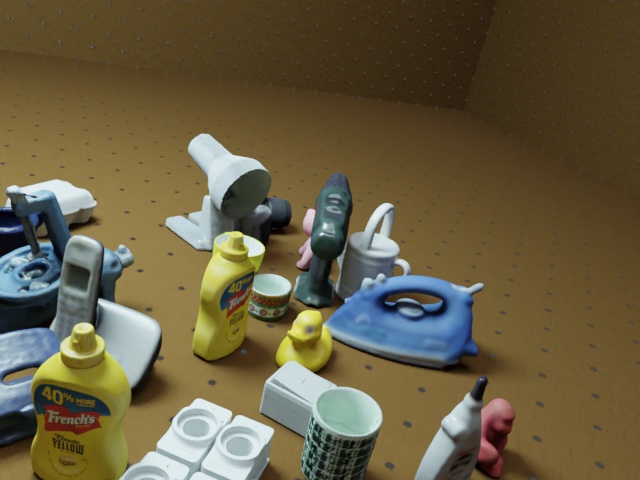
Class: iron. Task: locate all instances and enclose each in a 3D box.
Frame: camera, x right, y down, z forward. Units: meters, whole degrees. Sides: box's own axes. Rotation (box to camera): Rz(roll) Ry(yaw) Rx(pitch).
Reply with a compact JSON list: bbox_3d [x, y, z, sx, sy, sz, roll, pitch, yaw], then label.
[{"bbox_3d":[0.142,0.115,0.951,0.258,0.141,0.118,10,25,-7],"label":"iron"}]

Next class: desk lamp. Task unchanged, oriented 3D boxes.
[{"bbox_3d":[-0.204,-0.088,1.129,0.202,0.213,0.118,30,30,33],"label":"desk lamp"}]

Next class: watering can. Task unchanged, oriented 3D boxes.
[{"bbox_3d":[0.090,0.020,1.066,0.172,0.194,0.101,16,25,6],"label":"watering can"}]

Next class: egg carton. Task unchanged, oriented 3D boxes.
[{"bbox_3d":[-0.515,-0.064,1.100,0.107,0.069,0.151,22,26,19],"label":"egg carton"}]

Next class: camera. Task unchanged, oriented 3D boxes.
[{"bbox_3d":[-0.127,-0.062,1.249,0.137,0.101,0.142,1,27,-25],"label":"camera"}]

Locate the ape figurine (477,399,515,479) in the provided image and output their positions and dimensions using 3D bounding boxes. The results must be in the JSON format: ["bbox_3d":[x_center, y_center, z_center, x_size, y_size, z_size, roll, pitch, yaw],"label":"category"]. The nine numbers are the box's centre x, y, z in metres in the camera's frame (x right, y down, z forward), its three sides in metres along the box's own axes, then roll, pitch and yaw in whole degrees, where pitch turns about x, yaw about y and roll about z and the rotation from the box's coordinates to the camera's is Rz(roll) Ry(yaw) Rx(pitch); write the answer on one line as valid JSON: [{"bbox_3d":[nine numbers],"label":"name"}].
[{"bbox_3d":[0.228,0.252,0.758,0.078,0.092,0.075,-8,32,-39],"label":"ape figurine"}]

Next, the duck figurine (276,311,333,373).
[{"bbox_3d":[-0.017,0.146,0.873,0.077,0.086,0.105,28,28,30],"label":"duck figurine"}]

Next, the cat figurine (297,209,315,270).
[{"bbox_3d":[-0.005,-0.011,1.178,0.067,0.118,0.127,10,25,-6],"label":"cat figurine"}]

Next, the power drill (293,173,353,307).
[{"bbox_3d":[0.010,0.004,1.044,0.075,0.208,0.229,12,24,-2],"label":"power drill"}]

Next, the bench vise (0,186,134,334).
[{"bbox_3d":[-0.374,0.016,0.814,0.121,0.220,0.208,23,26,21],"label":"bench vise"}]

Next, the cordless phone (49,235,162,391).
[{"bbox_3d":[-0.276,0.094,0.738,0.147,0.185,0.094,16,25,7],"label":"cordless phone"}]

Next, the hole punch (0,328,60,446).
[{"bbox_3d":[-0.344,0.166,0.664,0.109,0.091,0.100,-13,35,-44],"label":"hole punch"}]

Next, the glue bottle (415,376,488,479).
[{"bbox_3d":[0.164,0.231,0.675,0.078,0.173,0.037,-7,31,-37],"label":"glue bottle"}]

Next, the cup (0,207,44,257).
[{"bbox_3d":[-0.500,0.001,0.937,0.091,0.095,0.118,21,26,17],"label":"cup"}]
